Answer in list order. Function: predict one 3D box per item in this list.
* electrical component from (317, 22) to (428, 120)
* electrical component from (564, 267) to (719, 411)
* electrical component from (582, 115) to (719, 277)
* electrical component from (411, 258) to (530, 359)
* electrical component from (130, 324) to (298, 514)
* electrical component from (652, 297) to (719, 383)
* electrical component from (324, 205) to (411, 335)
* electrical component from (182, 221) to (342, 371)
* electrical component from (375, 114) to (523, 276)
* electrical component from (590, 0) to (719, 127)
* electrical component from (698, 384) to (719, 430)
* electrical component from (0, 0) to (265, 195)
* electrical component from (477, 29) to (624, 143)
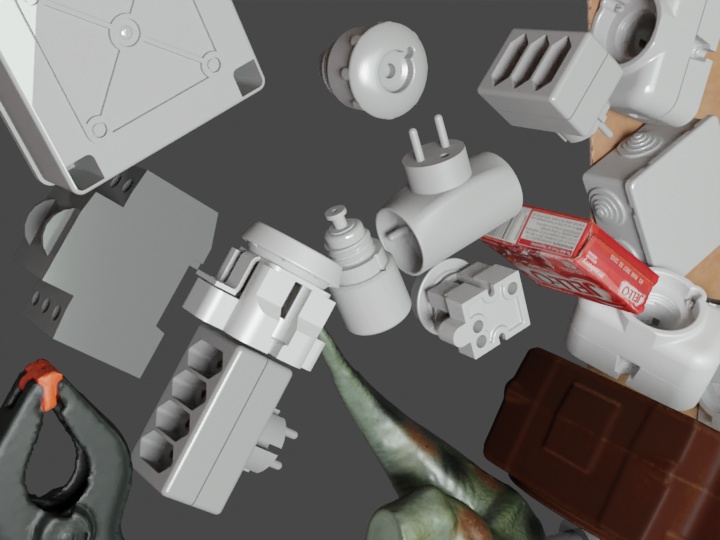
[{"bbox_3d":[0.001,-0.104,0.557,0.048,0.062,0.048,-10,107,-33],"label":"electrical component"},{"bbox_3d":[0.186,0.038,0.693,0.053,0.095,0.059,-46,156,-35],"label":"electrical component"},{"bbox_3d":[0.203,-0.047,0.723,0.100,0.048,0.099,-37,121,-22],"label":"electrical component"},{"bbox_3d":[0.063,0.020,0.638,0.066,0.055,0.048,-29,117,-26],"label":"electrical component"},{"bbox_3d":[-0.065,0.084,0.570,0.076,0.047,0.083,31,84,-37],"label":"electrical component"},{"bbox_3d":[0.235,0.047,0.770,0.089,0.050,0.055,7,98,-36],"label":"electrical component"},{"bbox_3d":[0.000,0.000,0.598,0.040,0.040,0.078,-35,120,-23],"label":"electrical component"},{"bbox_3d":[-0.045,0.011,0.560,0.078,0.058,0.057,30,87,-36],"label":"electrical component"},{"bbox_3d":[0.047,-0.049,0.615,0.077,0.044,0.079,-31,118,-25],"label":"electrical component"},{"bbox_3d":[0.186,-0.145,0.682,0.059,0.054,0.095,13,95,-37],"label":"electrical component"},{"bbox_3d":[0.294,0.083,0.820,0.056,0.050,0.089,-9,107,-34],"label":"electrical component"},{"bbox_3d":[-0.114,-0.107,0.479,0.109,0.056,0.108,-35,120,-23],"label":"electrical component"},{"bbox_3d":[0.123,-0.102,0.641,0.077,0.066,0.047,36,81,-36],"label":"electrical component"}]
